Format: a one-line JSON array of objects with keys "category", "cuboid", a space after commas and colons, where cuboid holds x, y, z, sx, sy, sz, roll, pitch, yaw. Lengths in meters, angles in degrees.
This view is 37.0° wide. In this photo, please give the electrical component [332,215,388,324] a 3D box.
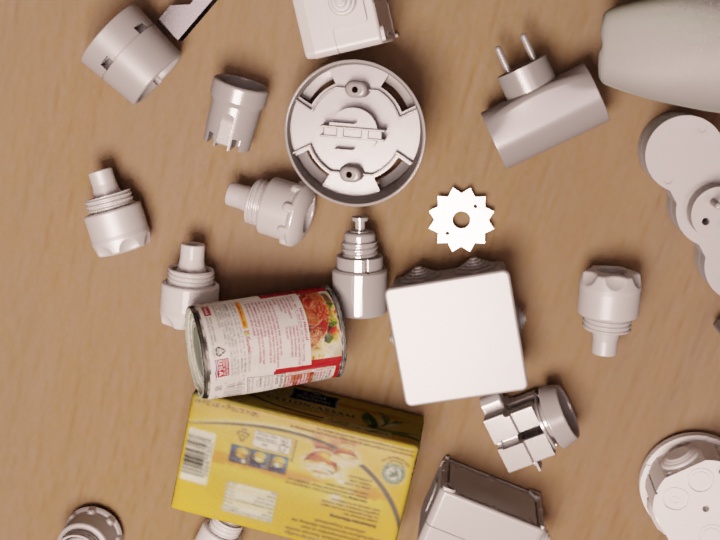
[{"category": "electrical component", "cuboid": [0.000, 0.000, 0.778, 0.040, 0.040, 0.078, 1, 103, 6]}]

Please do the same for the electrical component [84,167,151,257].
[{"category": "electrical component", "cuboid": [-0.181, -0.043, 0.787, 0.043, 0.043, 0.062, -14, 99, 9]}]

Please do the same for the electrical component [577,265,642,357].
[{"category": "electrical component", "cuboid": [0.176, 0.030, 0.764, 0.043, 0.043, 0.062, 3, 104, 6]}]

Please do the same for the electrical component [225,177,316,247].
[{"category": "electrical component", "cuboid": [-0.066, -0.046, 0.774, 0.062, 0.048, 0.048, 17, 104, 10]}]

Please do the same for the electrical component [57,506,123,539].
[{"category": "electrical component", "cuboid": [-0.217, 0.217, 0.840, 0.048, 0.062, 0.048, 1, 103, 6]}]

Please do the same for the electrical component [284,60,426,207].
[{"category": "electrical component", "cuboid": [-0.002, -0.096, 0.744, 0.099, 0.064, 0.099, 1, 103, 6]}]

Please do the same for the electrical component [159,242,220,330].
[{"category": "electrical component", "cuboid": [-0.125, 0.011, 0.793, 0.043, 0.043, 0.062, 7, 102, 5]}]

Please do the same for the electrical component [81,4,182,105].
[{"category": "electrical component", "cuboid": [-0.159, -0.150, 0.755, 0.047, 0.055, 0.055, 43, 104, -8]}]

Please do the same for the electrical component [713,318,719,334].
[{"category": "electrical component", "cuboid": [0.287, 0.047, 0.728, 0.059, 0.095, 0.053, -41, 96, 13]}]

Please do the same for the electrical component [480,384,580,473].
[{"category": "electrical component", "cuboid": [0.127, 0.113, 0.787, 0.055, 0.048, 0.066, -24, 99, 19]}]

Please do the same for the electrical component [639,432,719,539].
[{"category": "electrical component", "cuboid": [0.247, 0.163, 0.781, 0.080, 0.051, 0.080, 1, 103, 6]}]

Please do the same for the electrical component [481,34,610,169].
[{"category": "electrical component", "cuboid": [0.119, -0.121, 0.735, 0.077, 0.043, 0.079, -25, 99, 11]}]

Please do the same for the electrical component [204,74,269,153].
[{"category": "electrical component", "cuboid": [-0.089, -0.111, 0.764, 0.040, 0.040, 0.046, 18, 110, 2]}]

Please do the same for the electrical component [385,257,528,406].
[{"category": "electrical component", "cuboid": [0.070, 0.043, 0.775, 0.100, 0.048, 0.099, -9, 102, 8]}]

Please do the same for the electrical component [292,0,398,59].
[{"category": "electrical component", "cuboid": [-0.015, -0.175, 0.711, 0.061, 0.096, 0.061, -11, 102, 11]}]

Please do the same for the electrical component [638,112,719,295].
[{"category": "electrical component", "cuboid": [0.239, -0.041, 0.725, 0.052, 0.073, 0.138, -29, 98, 12]}]

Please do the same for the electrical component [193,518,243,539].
[{"category": "electrical component", "cuboid": [-0.107, 0.204, 0.839, 0.035, 0.035, 0.061, 27, 102, 0]}]

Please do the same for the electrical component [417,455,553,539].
[{"category": "electrical component", "cuboid": [0.094, 0.192, 0.799, 0.096, 0.061, 0.061, 22, 104, 1]}]
